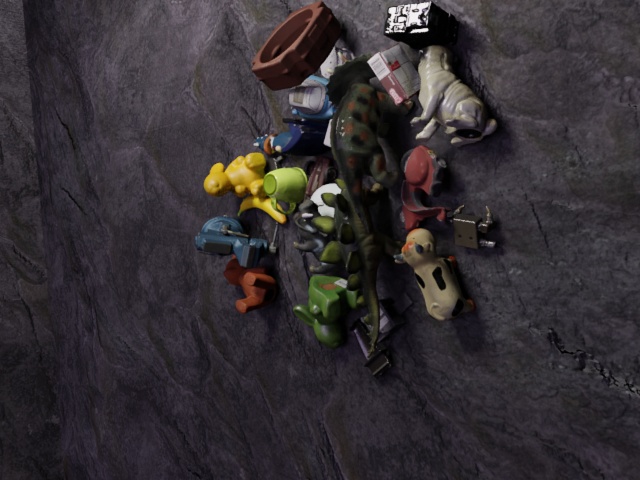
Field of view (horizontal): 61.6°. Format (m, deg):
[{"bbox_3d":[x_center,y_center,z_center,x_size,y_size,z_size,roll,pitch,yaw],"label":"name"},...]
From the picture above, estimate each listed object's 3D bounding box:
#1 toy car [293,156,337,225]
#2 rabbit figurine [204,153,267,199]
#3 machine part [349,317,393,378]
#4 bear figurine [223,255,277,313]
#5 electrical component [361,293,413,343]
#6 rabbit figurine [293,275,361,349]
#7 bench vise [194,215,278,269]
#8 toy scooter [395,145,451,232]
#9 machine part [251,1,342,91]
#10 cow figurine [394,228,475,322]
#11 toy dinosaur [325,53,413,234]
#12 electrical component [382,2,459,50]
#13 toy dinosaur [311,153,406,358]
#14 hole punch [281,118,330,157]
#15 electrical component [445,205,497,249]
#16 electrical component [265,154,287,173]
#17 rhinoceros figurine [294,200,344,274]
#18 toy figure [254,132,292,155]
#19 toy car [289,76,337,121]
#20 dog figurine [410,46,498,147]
[{"bbox_3d":[-0.016,-0.109,1.352,0.089,0.053,0.202,27,110,43],"label":"toy car"},{"bbox_3d":[-0.243,-0.170,1.470,0.163,0.173,0.121,21,127,49],"label":"rabbit figurine"},{"bbox_3d":[0.114,0.246,1.243,0.139,0.039,0.084,61,143,23],"label":"machine part"},{"bbox_3d":[-0.215,0.109,1.497,0.196,0.132,0.120,30,107,32],"label":"bear figurine"},{"bbox_3d":[0.154,0.168,1.201,0.119,0.048,0.075,-49,60,35],"label":"electrical component"},{"bbox_3d":[0.012,0.181,1.292,0.159,0.121,0.170,18,119,35],"label":"rabbit figurine"},{"bbox_3d":[-0.235,-0.012,1.501,0.241,0.224,0.128,-114,23,-63],"label":"bench vise"},{"bbox_3d":[0.219,-0.099,1.100,0.135,0.075,0.183,26,111,57],"label":"toy scooter"},{"bbox_3d":[-0.056,-0.459,1.288,0.202,0.087,0.201,10,65,52],"label":"machine part"},{"bbox_3d":[0.223,0.069,1.078,0.085,0.127,0.195,-29,74,37],"label":"cow figurine"},{"bbox_3d":[0.079,-0.230,1.125,0.131,0.192,0.405,-29,44,52],"label":"toy dinosaur"},{"bbox_3d":[0.197,-0.433,1.096,0.134,0.115,0.058,13,96,44],"label":"electrical component"},{"bbox_3d":[0.084,0.010,1.160,0.105,0.198,0.471,-31,69,43],"label":"toy dinosaur"},{"bbox_3d":[-0.026,-0.250,1.307,0.116,0.142,0.092,15,100,56],"label":"hole punch"},{"bbox_3d":[0.301,-0.026,1.062,0.102,0.045,0.078,6,123,46],"label":"electrical component"},{"bbox_3d":[-0.125,-0.194,1.472,0.094,0.021,0.063,-26,75,40],"label":"electrical component"},{"bbox_3d":[-0.003,-0.004,1.281,0.112,0.073,0.190,-10,112,44],"label":"rhinoceros figurine"},{"bbox_3d":[-0.114,-0.255,1.431,0.155,0.064,0.057,5,103,42],"label":"toy figure"},{"bbox_3d":[-0.022,-0.346,1.316,0.162,0.103,0.109,29,111,41],"label":"toy car"},{"bbox_3d":[0.268,-0.294,1.056,0.172,0.121,0.190,11,80,10],"label":"dog figurine"}]
